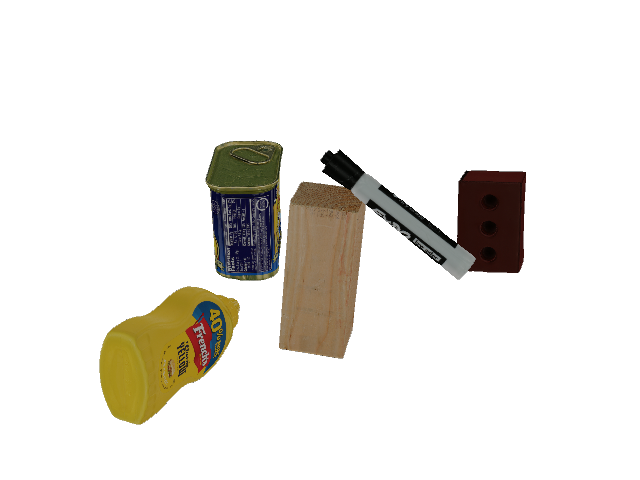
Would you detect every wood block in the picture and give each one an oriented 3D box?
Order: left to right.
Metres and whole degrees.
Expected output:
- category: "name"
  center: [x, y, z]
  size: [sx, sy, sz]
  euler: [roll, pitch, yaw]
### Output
- category: "wood block"
  center: [0.002, 0.038, 1.401]
  size: [0.090, 0.206, 0.090]
  euler: [8, 23, 7]

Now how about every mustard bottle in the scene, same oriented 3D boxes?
- category: "mustard bottle"
  center: [-0.138, 0.099, 1.059]
  size: [0.058, 0.096, 0.191]
  euler: [10, 23, 26]

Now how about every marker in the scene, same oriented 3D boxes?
- category: "marker"
  center: [0.050, -0.019, 0.704]
  size: [0.121, 0.020, 0.020]
  euler: [39, 1, 1]

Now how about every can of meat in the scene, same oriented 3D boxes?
- category: "can of meat"
  center: [-0.060, -0.025, 0.876]
  size: [0.057, 0.084, 0.102]
  euler: [-1, 26, 1]

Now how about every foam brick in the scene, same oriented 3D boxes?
- category: "foam brick"
  center: [0.142, -0.016, 0.883]
  size: [0.053, 0.078, 0.051]
  euler: [2, 15, 14]
